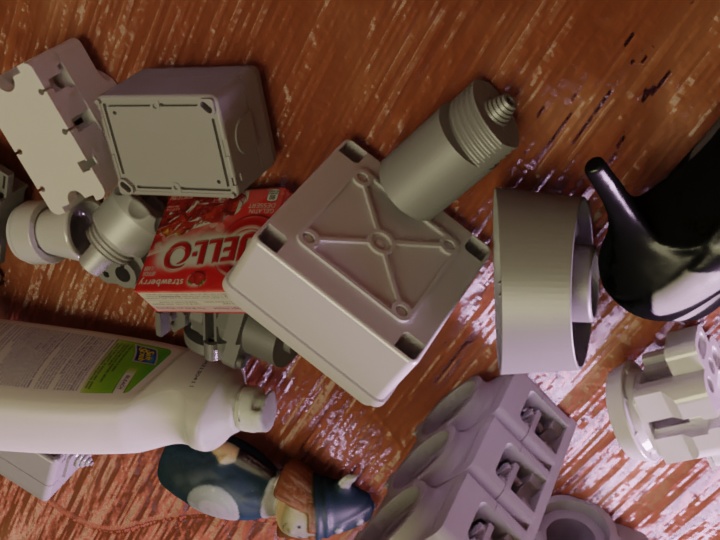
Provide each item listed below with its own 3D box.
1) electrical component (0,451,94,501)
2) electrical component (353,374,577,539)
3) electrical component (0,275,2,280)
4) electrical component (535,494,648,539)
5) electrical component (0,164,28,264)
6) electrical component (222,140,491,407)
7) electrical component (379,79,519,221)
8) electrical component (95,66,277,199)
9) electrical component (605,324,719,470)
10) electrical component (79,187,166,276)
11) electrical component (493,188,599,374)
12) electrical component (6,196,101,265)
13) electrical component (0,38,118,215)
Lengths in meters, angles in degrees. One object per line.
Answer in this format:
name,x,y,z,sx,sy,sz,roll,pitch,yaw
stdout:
electrical component,-0.249,0.131,0.832,0.096,0.061,0.061,30,128,7
electrical component,0.056,0.131,0.622,0.061,0.150,0.089,45,128,-6
electrical component,-0.339,0.017,0.777,0.109,0.108,0.056,-7,113,30
electrical component,0.110,0.209,0.643,0.089,0.150,0.061,17,126,16
electrical component,-0.297,-0.058,0.731,0.121,0.063,0.078,31,129,12
electrical component,0.000,0.000,0.593,0.109,0.108,0.056,38,137,1
electrical component,0.052,-0.066,0.570,0.043,0.043,0.081,46,128,-6
electrical component,-0.103,-0.083,0.626,0.096,0.061,0.061,4,121,25
electrical component,0.172,0.073,0.589,0.057,0.058,0.078,-19,110,31
electrical component,-0.154,-0.023,0.691,0.043,0.043,0.062,44,103,-4
electrical component,0.091,0.006,0.564,0.064,0.099,0.099,1,120,19
electrical component,-0.202,-0.026,0.722,0.055,0.045,0.045,-2,118,28
electrical component,-0.179,-0.090,0.663,0.050,0.055,0.089,-15,111,33
